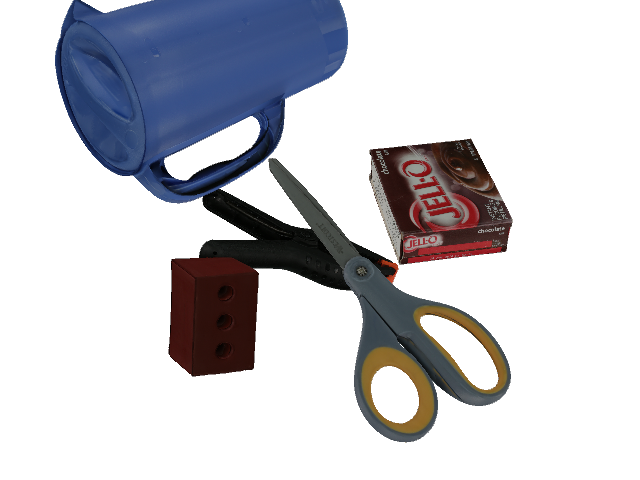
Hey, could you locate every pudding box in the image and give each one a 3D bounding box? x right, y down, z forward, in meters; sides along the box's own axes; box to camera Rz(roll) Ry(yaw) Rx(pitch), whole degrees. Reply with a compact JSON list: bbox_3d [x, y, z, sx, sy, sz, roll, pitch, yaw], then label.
[{"bbox_3d":[0.094,-0.033,0.865,0.090,0.039,0.113,-6,40,-9],"label":"pudding box"}]

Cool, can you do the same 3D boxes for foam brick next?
[{"bbox_3d":[-0.081,0.055,0.804,0.052,0.078,0.051,-3,13,-27],"label":"foam brick"}]

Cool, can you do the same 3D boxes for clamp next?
[{"bbox_3d":[-0.025,0.012,1.046,0.210,0.036,0.164,19,21,-5],"label":"clamp"}]

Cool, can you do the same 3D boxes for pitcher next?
[{"bbox_3d":[-0.091,-0.148,0.926,0.242,0.149,0.145,-27,45,-33],"label":"pitcher"}]

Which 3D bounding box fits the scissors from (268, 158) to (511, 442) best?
[{"bbox_3d":[0.017,0.038,0.622,0.202,0.096,0.016,37,-23,16],"label":"scissors"}]
